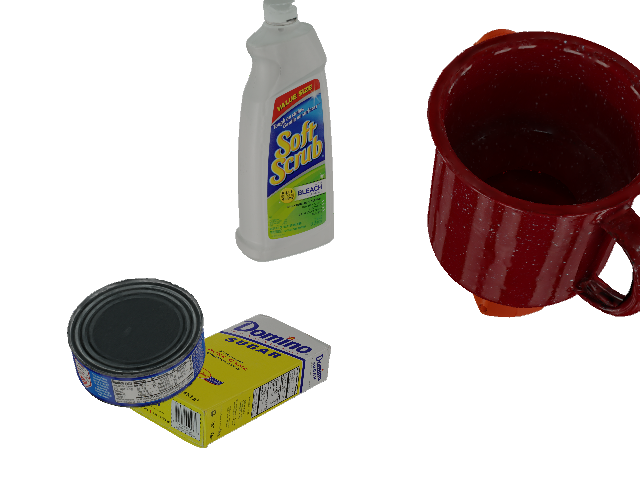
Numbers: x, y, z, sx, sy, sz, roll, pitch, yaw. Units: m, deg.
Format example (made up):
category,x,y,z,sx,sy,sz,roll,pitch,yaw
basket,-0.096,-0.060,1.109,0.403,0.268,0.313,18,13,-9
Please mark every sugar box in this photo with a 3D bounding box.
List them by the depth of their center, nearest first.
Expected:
category,x,y,z,sx,sy,sz,roll,pitch,yaw
sugar box,-0.080,0.124,0.984,0.093,0.048,0.175,22,30,32

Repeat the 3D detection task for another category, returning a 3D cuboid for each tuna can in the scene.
category,x,y,z,sx,sy,sz,roll,pitch,yaw
tuna can,-0.117,0.065,0.685,0.086,0.034,0.086,0,42,0

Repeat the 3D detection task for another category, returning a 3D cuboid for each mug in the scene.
category,x,y,z,sx,sy,sz,roll,pitch,yaw
mug,0.095,-0.017,0.438,0.093,0.117,0.081,-31,-29,-19

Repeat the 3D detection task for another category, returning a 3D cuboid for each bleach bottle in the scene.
category,x,y,z,sx,sy,sz,roll,pitch,yaw
bleach bottle,-0.040,-0.108,1.034,0.102,0.251,0.068,-16,31,-22

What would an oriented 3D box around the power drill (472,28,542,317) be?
category,x,y,z,sx,sy,sz,roll,pitch,yaw
power drill,0.144,-0.034,0.776,0.057,0.188,0.184,-3,42,-5
